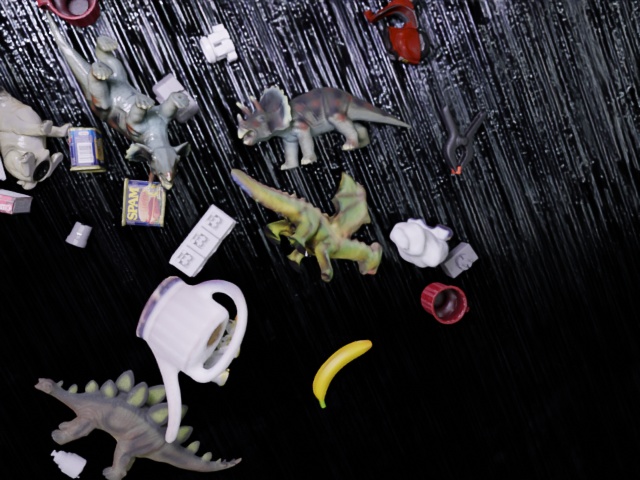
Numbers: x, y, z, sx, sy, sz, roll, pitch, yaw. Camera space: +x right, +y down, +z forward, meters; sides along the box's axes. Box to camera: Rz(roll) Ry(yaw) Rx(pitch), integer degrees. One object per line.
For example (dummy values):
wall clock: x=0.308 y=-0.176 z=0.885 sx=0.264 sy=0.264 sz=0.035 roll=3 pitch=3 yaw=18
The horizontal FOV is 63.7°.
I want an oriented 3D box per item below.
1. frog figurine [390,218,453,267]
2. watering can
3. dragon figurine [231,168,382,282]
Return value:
frog figurine: x=0.224 y=0.013 z=1.203 sx=0.138 sy=0.161 sz=0.120 roll=37 pitch=121 yaw=18
watering can: x=-0.297 y=0.227 z=1.091 sx=0.226 sy=0.103 sz=0.348 roll=31 pitch=89 yaw=16
dragon figurine: x=0.004 y=-0.060 z=1.198 sx=0.246 sy=0.121 sz=0.407 roll=-42 pitch=104 yaw=-24
